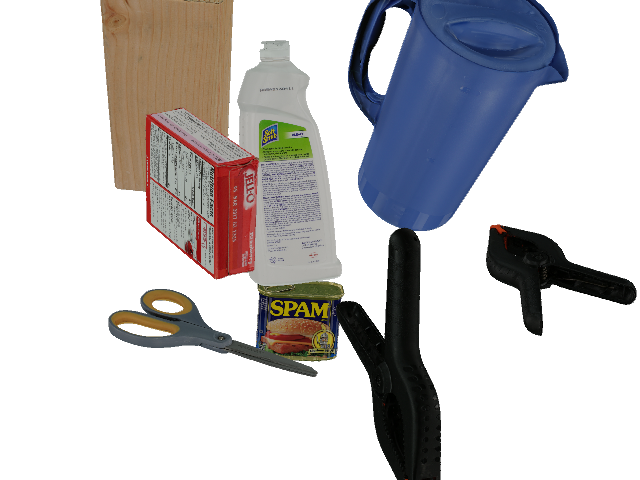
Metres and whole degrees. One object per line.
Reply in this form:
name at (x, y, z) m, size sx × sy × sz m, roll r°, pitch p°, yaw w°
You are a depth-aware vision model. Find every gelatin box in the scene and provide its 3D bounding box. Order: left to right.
gelatin box at (-0.071, -0.029, 0.630) m, size 0.030 × 0.073 × 0.089 m, roll -16°, pitch 34°, yaw -33°

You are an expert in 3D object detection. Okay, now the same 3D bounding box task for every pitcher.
pitcher at (0.108, -0.126, 1.014) m, size 0.144 × 0.149 × 0.243 m, roll -11°, pitch -34°, yaw -27°

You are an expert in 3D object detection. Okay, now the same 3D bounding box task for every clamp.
clamp at (0.065, 0.105, 0.872) m, size 0.036 × 0.210 × 0.165 m, roll -3°, pitch -32°, yaw -19°
clamp at (0.230, 0.031, 1.067) m, size 0.120 × 0.039 × 0.171 m, roll -7°, pitch 33°, yaw -15°

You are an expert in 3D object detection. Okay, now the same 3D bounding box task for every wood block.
wood block at (-0.121, -0.139, 0.866) m, size 0.091 × 0.090 × 0.206 m, roll 6°, pitch -41°, yaw -1°

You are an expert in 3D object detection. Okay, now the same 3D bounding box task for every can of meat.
can of meat at (-0.026, 0.095, 1.261) m, size 0.102 × 0.084 × 0.057 m, roll 3°, pitch 14°, yaw -4°

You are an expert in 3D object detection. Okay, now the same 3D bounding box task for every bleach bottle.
bleach bottle at (-0.034, -0.082, 1.121) m, size 0.102 × 0.251 × 0.068 m, roll -7°, pitch 14°, yaw -18°

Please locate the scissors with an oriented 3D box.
scissors at (-0.098, 0.085, 1.011) m, size 0.202 × 0.016 × 0.096 m, roll 9°, pitch 30°, yaw 2°
